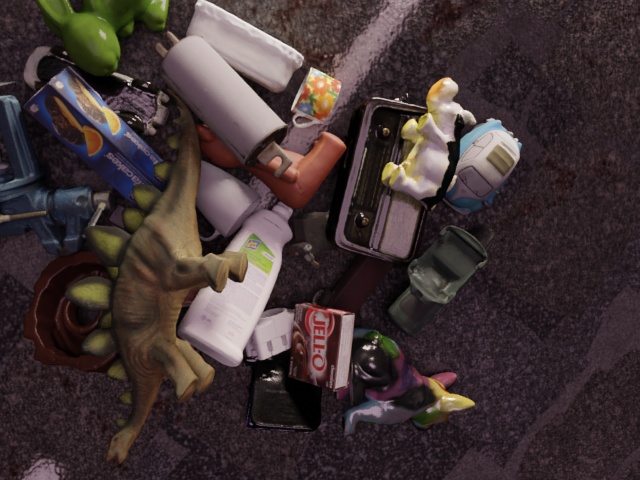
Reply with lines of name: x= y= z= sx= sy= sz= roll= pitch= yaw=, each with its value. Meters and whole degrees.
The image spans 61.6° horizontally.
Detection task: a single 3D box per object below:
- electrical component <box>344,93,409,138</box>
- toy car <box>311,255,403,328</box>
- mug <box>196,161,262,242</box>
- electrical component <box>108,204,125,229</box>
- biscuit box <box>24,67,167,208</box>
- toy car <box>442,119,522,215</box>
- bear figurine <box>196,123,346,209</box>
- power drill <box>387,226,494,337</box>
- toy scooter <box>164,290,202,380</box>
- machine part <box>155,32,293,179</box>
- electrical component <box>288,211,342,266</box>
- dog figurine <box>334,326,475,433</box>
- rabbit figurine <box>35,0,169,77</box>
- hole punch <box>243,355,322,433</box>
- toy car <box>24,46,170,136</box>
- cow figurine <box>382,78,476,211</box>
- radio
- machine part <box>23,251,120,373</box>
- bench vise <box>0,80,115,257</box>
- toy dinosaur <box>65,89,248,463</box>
electrical component: x=0.123 y=-0.147 z=0.857 sx=0.115 sy=0.058 sz=0.134 roll=-37 pitch=99 yaw=-3
toy car: x=0.066 y=0.060 z=0.863 sx=0.089 sy=0.053 sz=0.202 roll=39 pitch=87 yaw=-28
mug: x=-0.161 y=-0.059 z=0.808 sx=0.107 sy=0.081 sz=0.109 roll=43 pitch=93 yaw=1
electrical component: x=-0.260 y=-0.011 z=0.806 sx=0.119 sy=0.048 sz=0.075 roll=37 pitch=87 yaw=-12
biscuit box: x=-0.298 y=-0.135 z=0.745 sx=0.063 sy=0.059 sz=0.202 roll=-30 pitch=121 yaw=24
toy car: x=0.265 y=-0.118 z=0.861 sx=0.109 sy=0.103 sz=0.161 roll=44 pitch=88 yaw=-11
bear figurine: x=-0.080 y=-0.138 z=0.795 sx=0.196 sy=0.120 sz=0.132 roll=36 pitch=84 yaw=-5
power drill: x=0.193 y=0.042 z=0.813 sx=0.086 sy=0.207 sz=0.232 roll=44 pitch=86 yaw=10
toy scooter: x=-0.201 y=0.141 z=0.814 sx=0.135 sy=0.075 sz=0.184 roll=29 pitch=84 yaw=-12
machine part: x=-0.124 y=-0.179 z=0.699 sx=0.079 sy=0.079 sz=0.243 roll=-43 pitch=84 yaw=-4
electrical component: x=-0.003 y=-0.003 z=0.833 sx=0.102 sy=0.045 sz=0.078 roll=-11 pitch=104 yaw=-45
dog figurine: x=0.137 y=0.224 z=0.857 sx=0.219 sy=0.109 sz=0.191 roll=1 pitch=113 yaw=-14
rabbit figurine: x=-0.301 y=-0.308 z=0.723 sx=0.159 sy=0.121 sz=0.170 roll=17 pitch=73 yaw=-9
hole punch: x=-0.057 y=0.246 z=0.848 sx=0.142 sy=0.092 sz=0.116 roll=8 pitch=60 yaw=-7
toy car: x=-0.319 y=-0.215 z=0.778 sx=0.202 sy=0.056 sz=0.073 roll=21 pitch=84 yaw=-12
cow figurine: x=0.160 y=-0.128 z=0.727 sx=0.098 sy=0.068 sz=0.167 roll=26 pitch=92 yaw=-16
radio: x=0.094 y=-0.086 z=0.789 sx=0.131 sy=0.073 sz=0.229 roll=13 pitch=90 yaw=-11
machine part: x=-0.328 y=0.102 z=0.764 sx=0.179 sy=0.056 sz=0.179 roll=-3 pitch=73 yaw=9
bench vise: x=-0.405 y=-0.092 z=0.728 sx=0.224 sy=0.129 sz=0.240 roll=-2 pitch=114 yaw=9
toy dinosaur: x=-0.201 y=0.034 z=0.679 sx=0.199 sy=0.105 sz=0.471 roll=13 pitch=78 yaw=8
